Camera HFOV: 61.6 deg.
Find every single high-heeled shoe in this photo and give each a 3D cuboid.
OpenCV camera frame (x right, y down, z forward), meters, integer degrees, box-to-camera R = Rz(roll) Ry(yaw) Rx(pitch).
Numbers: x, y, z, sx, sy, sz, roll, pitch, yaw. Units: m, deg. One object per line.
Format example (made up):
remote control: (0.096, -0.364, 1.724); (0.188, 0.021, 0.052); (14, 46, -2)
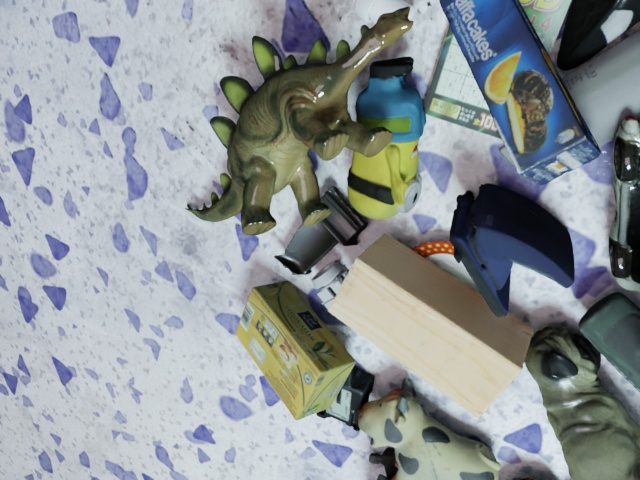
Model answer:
high-heeled shoe: (0.326, -0.237, 0.453); (0.145, 0.086, 0.248); (14, 139, -10)

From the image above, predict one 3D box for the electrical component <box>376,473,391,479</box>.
electrical component: (0.126, 0.395, 0.760); (0.115, 0.058, 0.134); (21, 149, 23)

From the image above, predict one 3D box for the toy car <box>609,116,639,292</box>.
toy car: (0.313, -0.031, 0.499); (0.074, 0.056, 0.201); (-2, 127, 23)

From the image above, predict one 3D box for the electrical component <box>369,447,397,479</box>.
electrical component: (0.119, 0.340, 0.793); (0.094, 0.021, 0.063); (-4, 107, 29)

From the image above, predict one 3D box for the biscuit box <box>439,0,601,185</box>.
biscuit box: (0.177, -0.153, 0.488); (0.059, 0.062, 0.203); (-31, 67, 33)

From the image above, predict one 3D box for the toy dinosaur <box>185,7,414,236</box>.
toy dinosaur: (-0.059, -0.109, 0.647); (0.471, 0.105, 0.198); (-40, 61, 42)

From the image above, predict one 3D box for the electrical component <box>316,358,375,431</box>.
electrical component: (0.036, 0.207, 0.773); (0.075, 0.048, 0.119); (11, 113, 25)

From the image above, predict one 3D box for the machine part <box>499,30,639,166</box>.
machine part: (0.278, -0.140, 0.492); (0.243, 0.079, 0.079); (-30, 93, 34)

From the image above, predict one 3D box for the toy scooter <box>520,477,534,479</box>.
toy scooter: (0.272, 0.393, 0.701); (0.135, 0.075, 0.183); (-24, 100, 34)

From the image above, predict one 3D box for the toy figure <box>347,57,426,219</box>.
toy figure: (0.075, -0.112, 0.614); (0.089, 0.082, 0.180); (13, 119, 36)

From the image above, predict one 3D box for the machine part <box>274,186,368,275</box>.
machine part: (-0.001, -0.002, 0.722); (0.084, 0.039, 0.139); (46, 122, 0)

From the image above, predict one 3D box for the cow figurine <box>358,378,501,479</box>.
cow figurine: (0.142, 0.272, 0.714); (0.195, 0.085, 0.127); (24, 106, 12)

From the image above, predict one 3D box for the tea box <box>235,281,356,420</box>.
tea box: (-0.039, 0.148, 0.747); (0.170, 0.068, 0.098); (47, 127, 32)

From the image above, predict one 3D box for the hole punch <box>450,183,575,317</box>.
hole punch: (0.199, 0.000, 0.560); (0.092, 0.142, 0.115); (-28, 107, 36)

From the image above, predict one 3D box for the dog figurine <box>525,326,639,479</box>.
dog figurine: (0.282, 0.203, 0.569); (0.121, 0.172, 0.190); (-38, 96, 23)

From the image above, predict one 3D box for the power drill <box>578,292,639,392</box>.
power drill: (0.352, 0.145, 0.491); (0.086, 0.207, 0.232); (-46, 73, 15)
